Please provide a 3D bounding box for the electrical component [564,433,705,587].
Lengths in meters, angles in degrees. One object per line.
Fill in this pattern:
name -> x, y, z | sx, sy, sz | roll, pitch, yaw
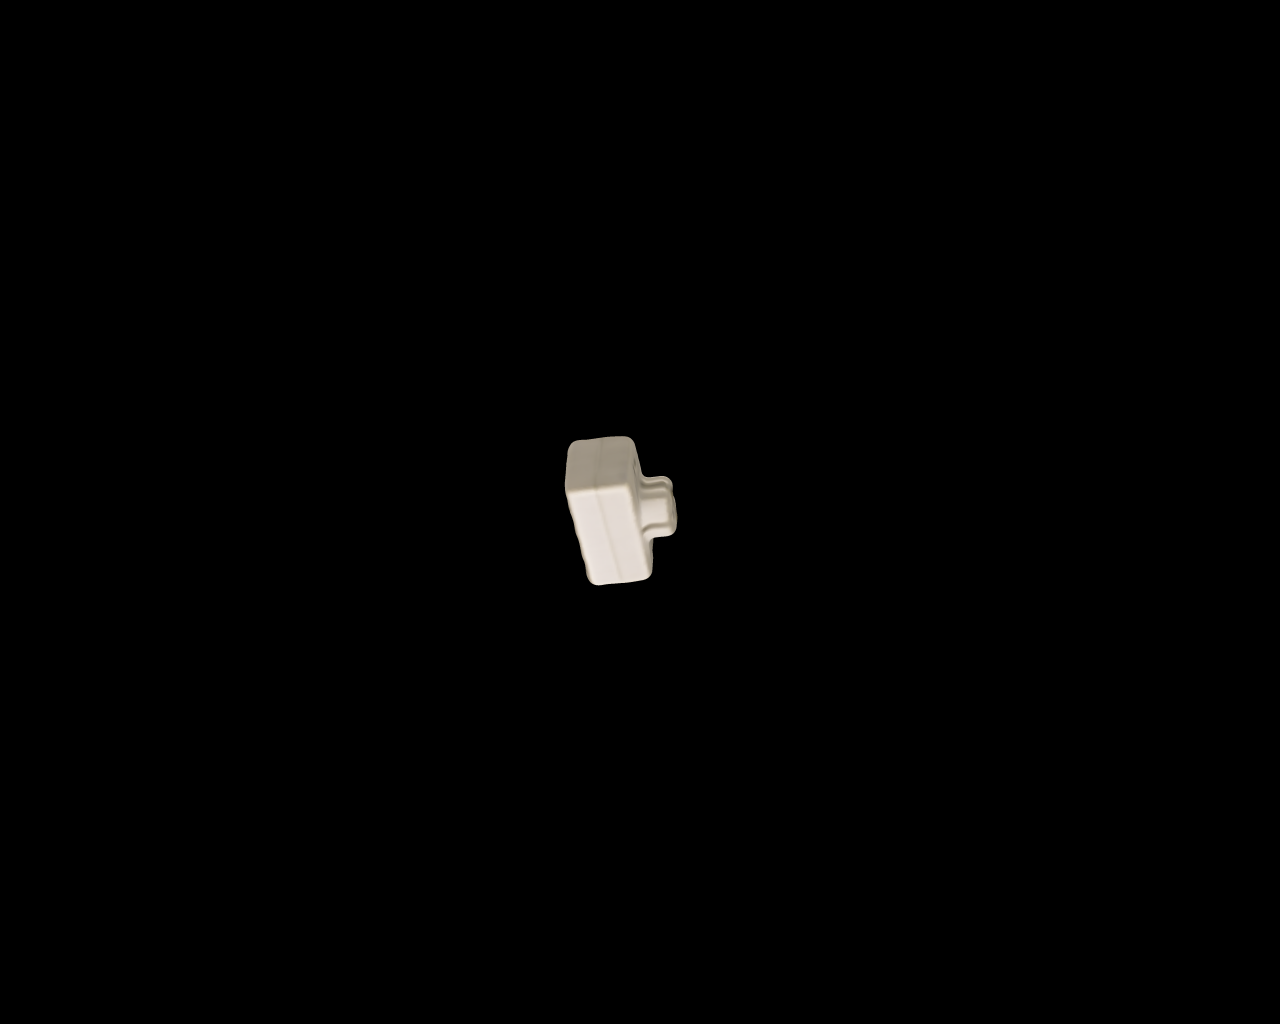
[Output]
electrical component -> 0.001, -0.003, 0.650 | 0.076, 0.083, 0.047 | -7, 43, 7
